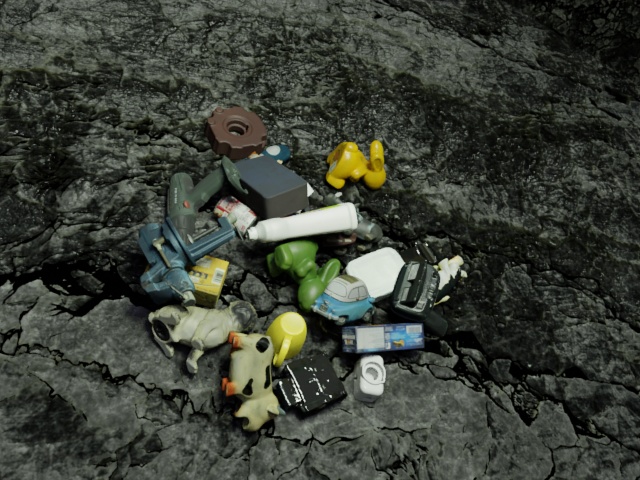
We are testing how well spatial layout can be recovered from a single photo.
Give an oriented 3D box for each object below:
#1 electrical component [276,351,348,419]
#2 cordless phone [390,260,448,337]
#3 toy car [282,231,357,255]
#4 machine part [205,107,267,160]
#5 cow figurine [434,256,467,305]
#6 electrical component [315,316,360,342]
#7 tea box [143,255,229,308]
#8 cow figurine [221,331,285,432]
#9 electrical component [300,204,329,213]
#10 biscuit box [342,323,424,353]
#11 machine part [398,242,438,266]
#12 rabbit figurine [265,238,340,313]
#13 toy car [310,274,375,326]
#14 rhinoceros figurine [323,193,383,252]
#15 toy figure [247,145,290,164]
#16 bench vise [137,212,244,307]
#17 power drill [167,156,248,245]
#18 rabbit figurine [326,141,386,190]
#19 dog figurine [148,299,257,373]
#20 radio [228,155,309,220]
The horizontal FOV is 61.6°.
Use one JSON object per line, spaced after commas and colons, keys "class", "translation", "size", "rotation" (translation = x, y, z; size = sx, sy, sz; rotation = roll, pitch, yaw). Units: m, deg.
{"class": "electrical component", "translation": [-0.024, 0.313, 1.153], "size": [0.134, 0.058, 0.115], "rotation": [-16, 59, -29]}
{"class": "cordless phone", "translation": [0.270, 0.147, 1.331], "size": [0.184, 0.089, 0.146], "rotation": [37, 61, -28]}
{"class": "toy car", "translation": [-0.003, -0.004, 1.371], "size": [0.202, 0.089, 0.053], "rotation": [7, 38, -16]}
{"class": "machine part", "translation": [-0.239, -0.308, 1.537], "size": [0.179, 0.056, 0.179], "rotation": [10, 53, -14]}
{"class": "cow figurine", "translation": [0.333, 0.105, 1.425], "size": [0.167, 0.068, 0.098], "rotation": [-23, 71, -28]}
{"class": "electrical component", "translation": [0.042, 0.204, 1.264], "size": [0.102, 0.045, 0.078], "rotation": [30, 52, 3]}
{"class": "tea box", "translation": [-0.303, 0.080, 1.219], "size": [0.170, 0.068, 0.098], "rotation": [18, 51, -5]}
{"class": "cow figurine", "translation": [-0.132, 0.287, 1.089], "size": [0.127, 0.085, 0.194], "rotation": [6, 85, -16]}
{"class": "electrical component", "translation": [-0.033, -0.051, 1.410], "size": [0.119, 0.074, 0.048], "rotation": [-8, 59, -21]}
{"class": "biscuit box", "translation": [0.149, 0.226, 1.244], "size": [0.202, 0.063, 0.059], "rotation": [3, 80, -32]}
{"class": "machine part", "translation": [0.254, 0.050, 1.458], "size": [0.139, 0.039, 0.084], "rotation": [-11, 65, -28]}
{"class": "rabbit figurine", "translation": [-0.035, 0.089, 1.301], "size": [0.159, 0.121, 0.170], "rotation": [-16, 80, -36]}
{"class": "toy car", "translation": [0.056, 0.131, 1.237], "size": [0.109, 0.102, 0.161], "rotation": [23, 16, 38]}
{"class": "rhinoceros figurine", "translation": [0.086, -0.055, 1.453], "size": [0.190, 0.073, 0.112], "rotation": [37, 53, 9]}
{"class": "toy figure", "translation": [-0.158, -0.225, 1.506], "size": [0.154, 0.057, 0.064], "rotation": [-26, 29, -31]}
{"class": "bench vise", "translation": [-0.273, 0.023, 1.137], "size": [0.241, 0.128, 0.224], "rotation": [-31, 49, -14]}
{"class": "power drill", "translation": [-0.279, -0.094, 1.301], "size": [0.086, 0.207, 0.232], "rotation": [39, 23, -49]}
{"class": "rabbit figurine", "translation": [0.122, -0.214, 1.552], "size": [0.173, 0.162, 0.122], "rotation": [29, 36, -20]}
{"class": "dog figurine", "translation": [-0.250, 0.170, 1.166], "size": [0.172, 0.121, 0.190], "rotation": [42, 38, 9]}
{"class": "radio", "translation": [-0.135, -0.138, 1.376], "size": [0.131, 0.073, 0.230], "rotation": [-21, 39, -28]}
